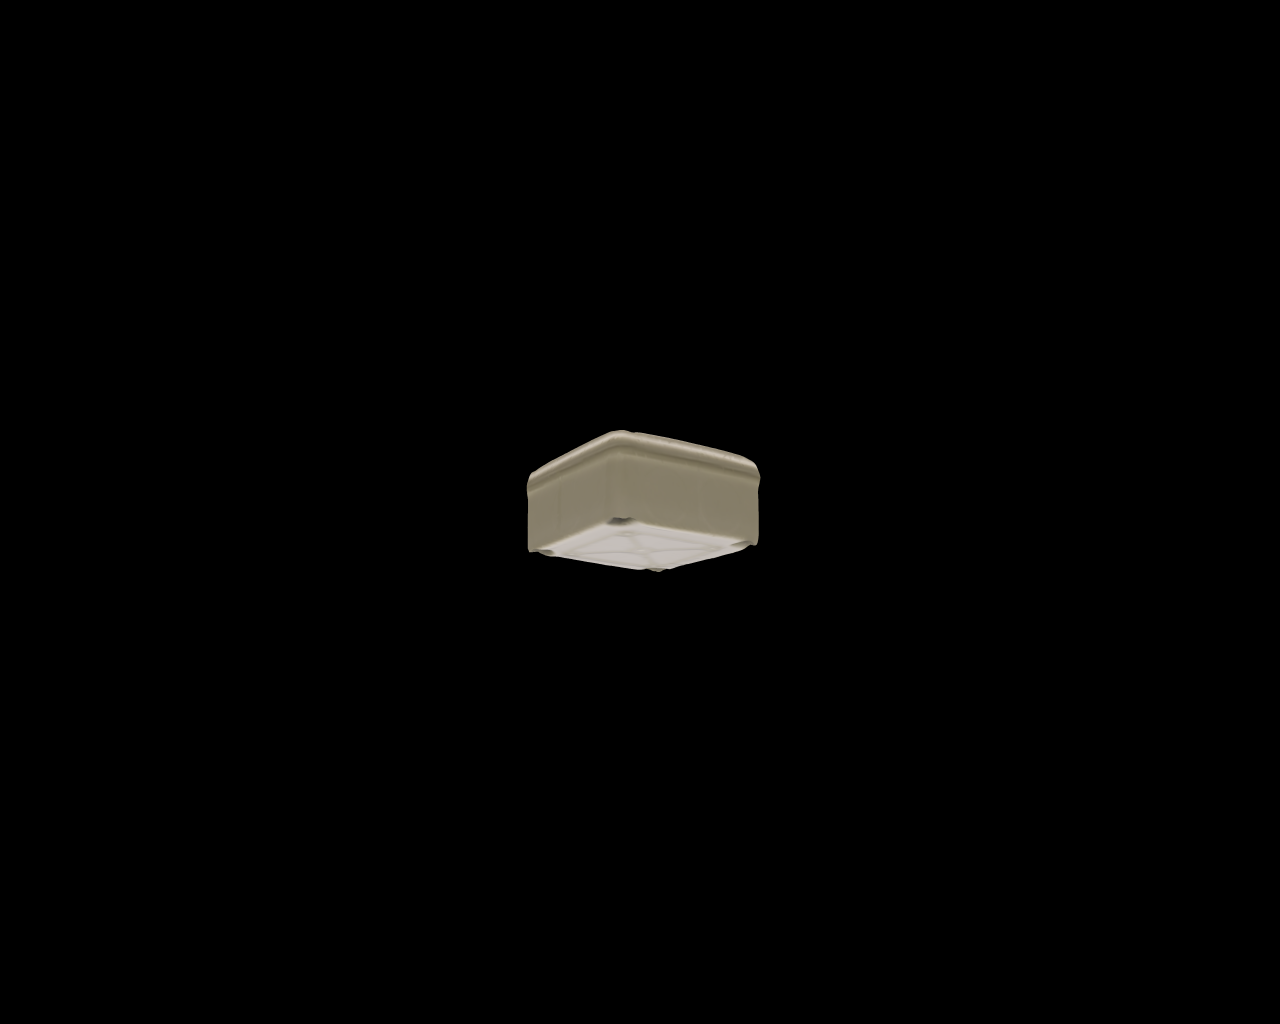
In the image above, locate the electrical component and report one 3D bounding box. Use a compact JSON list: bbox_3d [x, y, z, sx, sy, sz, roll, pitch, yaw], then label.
[{"bbox_3d":[0.001,-0.003,0.650,0.109,0.056,0.108,11,-19,-34],"label":"electrical component"}]
